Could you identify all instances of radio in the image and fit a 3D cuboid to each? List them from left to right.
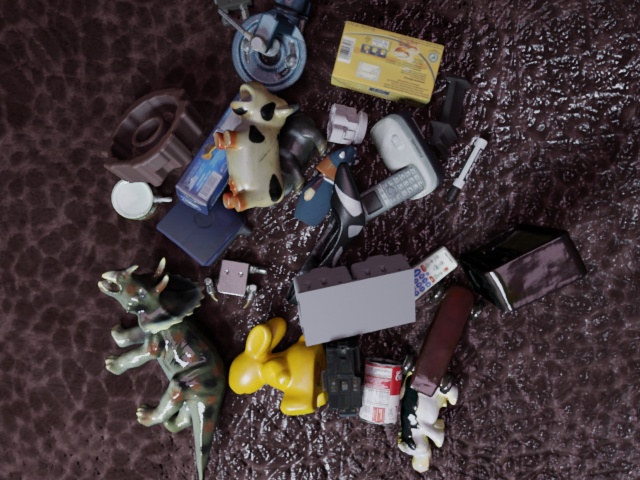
[{"bbox_3d":[0.306,0.038,0.846,0.131,0.229,0.073,-28,91,6],"label":"radio"}]

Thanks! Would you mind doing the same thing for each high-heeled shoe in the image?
[{"bbox_3d":[-0.002,-0.003,0.895,0.145,0.086,0.248,-14,117,-12],"label":"high-heeled shoe"}]

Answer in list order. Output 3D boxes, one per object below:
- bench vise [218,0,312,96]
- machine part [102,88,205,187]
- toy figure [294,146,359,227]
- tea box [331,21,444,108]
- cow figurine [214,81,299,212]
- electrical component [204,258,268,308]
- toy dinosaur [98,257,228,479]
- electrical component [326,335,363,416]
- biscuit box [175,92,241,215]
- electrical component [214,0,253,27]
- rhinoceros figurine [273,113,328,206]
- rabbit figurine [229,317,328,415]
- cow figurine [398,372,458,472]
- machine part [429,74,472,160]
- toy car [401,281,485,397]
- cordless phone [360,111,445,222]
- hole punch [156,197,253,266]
[{"bbox_3d":[-0.065,-0.324,0.831,0.129,0.241,0.223,31,109,-5],"label":"bench vise"},{"bbox_3d":[-0.270,-0.168,0.877,0.179,0.056,0.179,-15,54,22],"label":"machine part"},{"bbox_3d":[0.010,-0.097,0.921,0.058,0.064,0.154,31,94,5],"label":"toy figure"},{"bbox_3d":[0.112,-0.293,0.906,0.170,0.068,0.098,16,94,-2],"label":"tea box"},{"bbox_3d":[-0.095,-0.148,0.838,0.127,0.086,0.194,-11,99,-32],"label":"cow figurine"},{"bbox_3d":[-0.150,0.073,0.943,0.102,0.045,0.078,15,95,0],"label":"electrical component"},{"bbox_3d":[-0.234,0.211,0.920,0.192,0.131,0.404,-30,100,6],"label":"toy dinosaur"},{"bbox_3d":[0.041,0.226,0.916,0.058,0.115,0.134,-3,98,4],"label":"electrical component"},{"bbox_3d":[-0.161,-0.142,0.890,0.059,0.063,0.202,30,74,-3],"label":"biscuit box"},{"bbox_3d":[-0.151,-0.419,0.924,0.063,0.021,0.094,-12,94,2],"label":"electrical component"},{"bbox_3d":[-0.068,-0.129,0.916,0.112,0.073,0.190,40,93,-3],"label":"rhinoceros figurine"},{"bbox_3d":[-0.081,0.219,0.922,0.173,0.122,0.162,-7,91,20],"label":"rabbit figurine"},{"bbox_3d":[0.173,0.317,0.943,0.098,0.068,0.167,18,91,5],"label":"cow figurine"},{"bbox_3d":[0.220,-0.213,0.912,0.039,0.084,0.139,12,81,37],"label":"machine part"},{"bbox_3d":[0.210,0.168,0.922,0.089,0.053,0.202,25,76,5],"label":"toy car"},{"bbox_3d":[0.106,-0.119,0.919,0.184,0.089,0.146,-30,94,21],"label":"cordless phone"},{"bbox_3d":[-0.202,-0.025,0.919,0.142,0.092,0.116,39,90,2],"label":"hole punch"}]
